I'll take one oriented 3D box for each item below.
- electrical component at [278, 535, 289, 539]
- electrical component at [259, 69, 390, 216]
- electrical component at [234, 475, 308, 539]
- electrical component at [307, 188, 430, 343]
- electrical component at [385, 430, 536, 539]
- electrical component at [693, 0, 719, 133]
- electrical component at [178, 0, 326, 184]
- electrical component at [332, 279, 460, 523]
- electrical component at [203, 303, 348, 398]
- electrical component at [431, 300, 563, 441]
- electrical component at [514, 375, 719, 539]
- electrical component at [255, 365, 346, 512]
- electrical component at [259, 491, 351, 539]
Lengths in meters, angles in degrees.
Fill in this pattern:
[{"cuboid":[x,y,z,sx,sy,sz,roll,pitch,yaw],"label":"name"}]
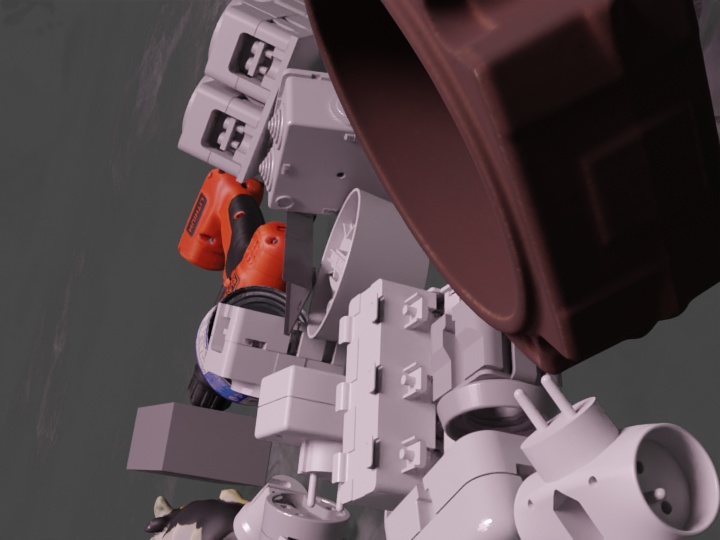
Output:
[{"cuboid":[-0.034,0.251,0.557,0.105,0.060,0.186,18,79,51],"label":"electrical component"},{"cuboid":[-0.013,-0.079,0.705,0.099,0.100,0.048,109,162,-51],"label":"electrical component"},{"cuboid":[-0.061,0.171,0.754,0.046,0.040,0.040,-54,31,29],"label":"electrical component"},{"cuboid":[0.000,0.000,0.685,0.099,0.064,0.099,-43,39,50],"label":"electrical component"},{"cuboid":[0.056,0.128,0.505,0.095,0.054,0.059,-55,31,38],"label":"electrical component"},{"cuboid":[0.142,-0.089,0.432,0.095,0.059,0.053,15,90,66],"label":"electrical component"},{"cuboid":[-0.063,-0.141,0.795,0.105,0.060,0.186,-66,-7,21],"label":"electrical component"},{"cuboid":[0.025,0.070,0.592,0.079,0.063,0.121,-38,43,54],"label":"electrical component"},{"cuboid":[-0.056,0.060,0.742,0.050,0.089,0.055,6,82,66],"label":"electrical component"},{"cuboid":[0.066,0.051,0.522,0.078,0.058,0.057,-45,35,49],"label":"electrical component"},{"cuboid":[0.092,0.078,0.436,0.079,0.043,0.077,55,143,4],"label":"electrical component"},{"cuboid":[-0.017,0.104,0.639,0.047,0.083,0.075,-29,51,59],"label":"electrical component"},{"cuboid":[-0.038,0.173,0.684,0.055,0.055,0.047,21,99,66],"label":"electrical component"}]
